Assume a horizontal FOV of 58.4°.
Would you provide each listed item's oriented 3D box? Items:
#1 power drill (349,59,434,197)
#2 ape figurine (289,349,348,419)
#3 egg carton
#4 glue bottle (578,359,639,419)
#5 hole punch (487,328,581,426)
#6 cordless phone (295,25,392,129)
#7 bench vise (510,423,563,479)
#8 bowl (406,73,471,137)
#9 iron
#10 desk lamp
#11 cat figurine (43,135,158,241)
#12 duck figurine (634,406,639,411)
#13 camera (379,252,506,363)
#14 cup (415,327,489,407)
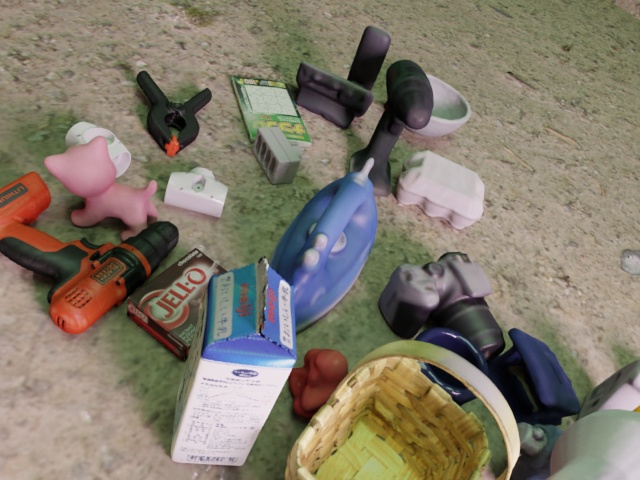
[{"bbox_3d":[0.115,-0.175,0.900,0.076,0.208,0.229,16,43,-9],"label":"power drill"},{"bbox_3d":[0.004,0.148,0.614,0.076,0.092,0.078,32,43,8],"label":"ape figurine"},{"bbox_3d":[0.202,-0.085,0.954,0.150,0.069,0.107,24,42,-1],"label":"egg carton"},{"bbox_3d":[0.389,0.176,0.705,0.037,0.173,0.078,40,45,17],"label":"glue bottle"},{"bbox_3d":[0.272,0.170,0.718,0.101,0.091,0.108,3,47,-22],"label":"hole punch"},{"bbox_3d":[0.041,-0.309,1.017,0.147,0.185,0.094,22,42,-3],"label":"cordless phone"},{"bbox_3d":[0.311,0.231,0.580,0.208,0.219,0.121,8,45,-18],"label":"bench vise"},{"bbox_3d":[0.204,-0.253,1.119,0.168,0.074,0.167,13,44,-13],"label":"bowl"},{"bbox_3d":[0.007,0.003,0.723,0.118,0.141,0.259,28,42,3],"label":"iron"},{"bbox_3d":[0.207,0.256,0.512,0.204,0.213,0.117,-12,54,-33],"label":"desk lamp"},{"bbox_3d":[-0.257,-0.068,0.688,0.128,0.117,0.067,17,43,-8],"label":"cat figurine"},{"bbox_3d":[0.482,0.207,0.782,0.077,0.086,0.105,31,43,7],"label":"duck figurine"},{"bbox_3d":[0.173,0.091,0.743,0.143,0.101,0.136,-4,49,-28],"label":"camera"},{"bbox_3d":[0.120,0.161,0.653,0.118,0.095,0.091,3,47,-22],"label":"cup"}]
